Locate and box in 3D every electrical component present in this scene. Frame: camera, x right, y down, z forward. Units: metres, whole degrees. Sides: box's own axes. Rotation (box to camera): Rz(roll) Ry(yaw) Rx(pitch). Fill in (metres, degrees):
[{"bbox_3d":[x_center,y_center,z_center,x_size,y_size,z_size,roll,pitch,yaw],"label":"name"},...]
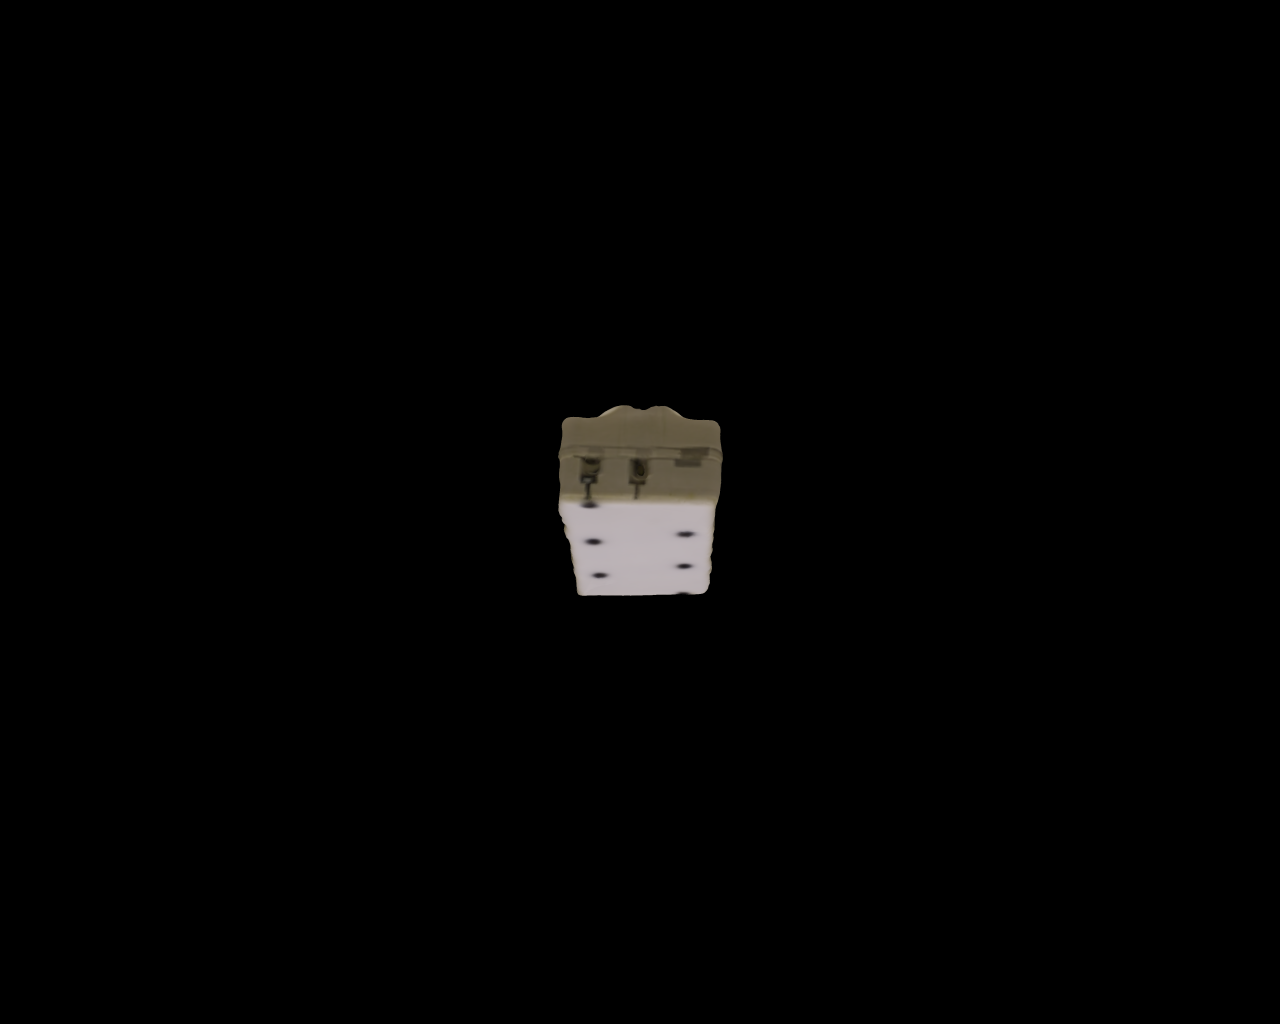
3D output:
[{"bbox_3d":[0.001,-0.003,0.650,0.089,0.062,0.150,0,-25,0],"label":"electrical component"}]
